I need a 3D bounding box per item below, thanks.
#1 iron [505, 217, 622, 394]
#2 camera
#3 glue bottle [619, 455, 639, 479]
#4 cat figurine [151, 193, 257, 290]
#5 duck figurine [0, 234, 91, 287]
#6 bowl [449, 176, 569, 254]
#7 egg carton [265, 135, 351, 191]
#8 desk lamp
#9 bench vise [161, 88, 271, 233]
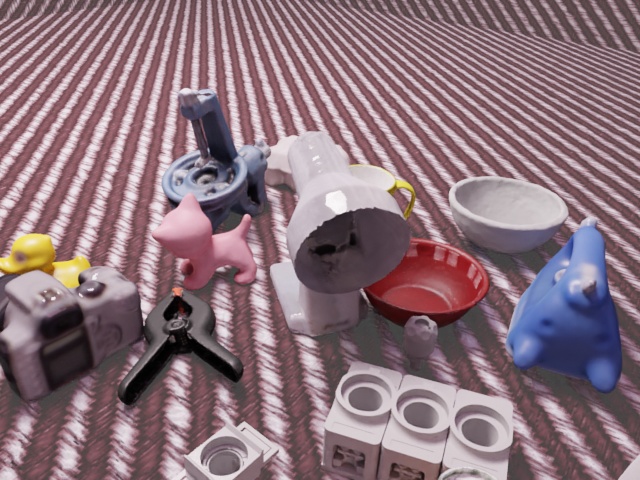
[{"bbox_3d":[0.291,0.046,0.650,0.118,0.141,0.259,14,33,18],"label":"iron"},{"bbox_3d":[-0.283,0.072,0.603,0.136,0.101,0.143,24,37,31],"label":"camera"},{"bbox_3d":[0.258,0.167,0.415,0.078,0.173,0.037,-5,32,-13],"label":"glue bottle"},{"bbox_3d":[-0.144,-0.002,0.720,0.128,0.118,0.067,-8,32,-17],"label":"cat figurine"},{"bbox_3d":[-0.329,0.032,0.680,0.105,0.086,0.077,-17,36,-29],"label":"duck figurine"},{"bbox_3d":[0.267,-0.027,0.836,0.167,0.075,0.167,2,31,-1],"label":"bowl"},{"bbox_3d":[-0.024,-0.128,0.988,0.150,0.069,0.107,15,33,20],"label":"egg carton"},{"bbox_3d":[0.006,0.002,0.631,0.118,0.214,0.202,-7,32,-16],"label":"desk lamp"},{"bbox_3d":[-0.152,-0.123,0.822,0.121,0.220,0.207,9,31,10],"label":"bench vise"}]
